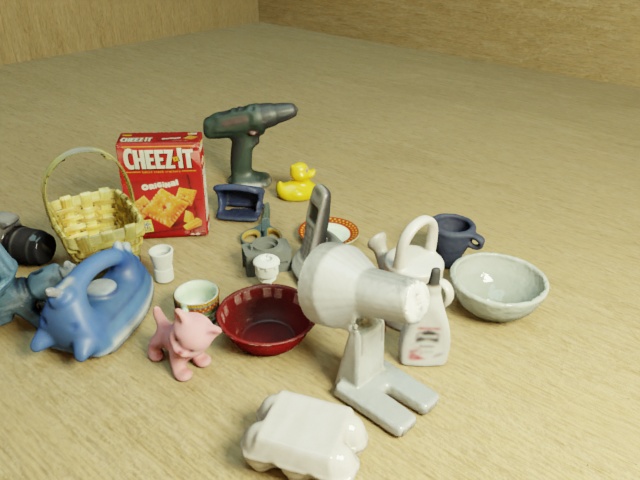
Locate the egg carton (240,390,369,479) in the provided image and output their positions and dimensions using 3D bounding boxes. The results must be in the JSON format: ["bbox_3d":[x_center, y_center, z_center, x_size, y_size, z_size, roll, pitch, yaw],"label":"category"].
[{"bbox_3d":[-0.018,0.251,0.716,0.150,0.069,0.107,10,31,14],"label":"egg carton"}]

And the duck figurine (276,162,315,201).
[{"bbox_3d":[-0.055,-0.145,1.382,0.105,0.086,0.077,-9,32,-17],"label":"duck figurine"}]

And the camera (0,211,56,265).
[{"bbox_3d":[-0.587,0.007,1.080,0.136,0.101,0.143,9,31,12],"label":"camera"}]

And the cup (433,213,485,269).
[{"bbox_3d":[0.264,0.012,1.117,0.117,0.095,0.092,27,39,37],"label":"cup"}]

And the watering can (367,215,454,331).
[{"bbox_3d":[0.148,0.046,0.953,0.172,0.194,0.101,16,33,23],"label":"watering can"}]

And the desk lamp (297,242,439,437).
[{"bbox_3d":[0.071,0.123,0.797,0.202,0.214,0.118,25,38,35],"label":"desk lamp"}]

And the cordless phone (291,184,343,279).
[{"bbox_3d":[0.009,0.004,1.028,0.094,0.185,0.147,-14,34,-25],"label":"cordless phone"}]

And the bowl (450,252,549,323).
[{"bbox_3d":[0.306,0.093,0.999,0.167,0.075,0.167,1,30,0],"label":"bowl"}]

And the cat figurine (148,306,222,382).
[{"bbox_3d":[-0.205,0.140,0.851,0.127,0.118,0.067,22,36,32],"label":"cat figurine"}]

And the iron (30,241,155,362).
[{"bbox_3d":[-0.352,0.076,0.930,0.118,0.141,0.258,9,31,12],"label":"iron"}]

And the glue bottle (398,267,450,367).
[{"bbox_3d":[0.162,0.114,0.856,0.078,0.173,0.037,-1,30,-4],"label":"glue bottle"}]

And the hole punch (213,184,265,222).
[{"bbox_3d":[-0.183,-0.100,1.293,0.108,0.091,0.101,4,30,4],"label":"hole punch"}]

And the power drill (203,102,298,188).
[{"bbox_3d":[-0.168,-0.237,1.413,0.229,0.208,0.075,-1,30,-3],"label":"power drill"}]

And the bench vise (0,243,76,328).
[{"bbox_3d":[-0.502,0.041,0.906,0.208,0.220,0.121,-20,36,-32],"label":"bench vise"}]
